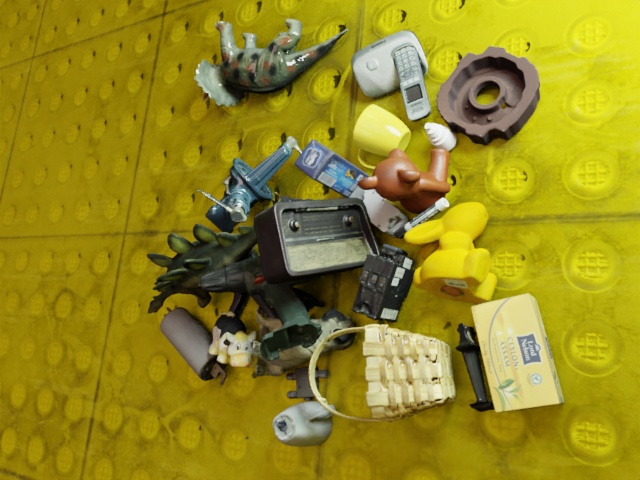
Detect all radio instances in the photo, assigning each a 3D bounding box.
[{"bbox_3d":[-0.002,-0.003,0.955,0.073,0.229,0.131,-23,78,45],"label":"radio"}]

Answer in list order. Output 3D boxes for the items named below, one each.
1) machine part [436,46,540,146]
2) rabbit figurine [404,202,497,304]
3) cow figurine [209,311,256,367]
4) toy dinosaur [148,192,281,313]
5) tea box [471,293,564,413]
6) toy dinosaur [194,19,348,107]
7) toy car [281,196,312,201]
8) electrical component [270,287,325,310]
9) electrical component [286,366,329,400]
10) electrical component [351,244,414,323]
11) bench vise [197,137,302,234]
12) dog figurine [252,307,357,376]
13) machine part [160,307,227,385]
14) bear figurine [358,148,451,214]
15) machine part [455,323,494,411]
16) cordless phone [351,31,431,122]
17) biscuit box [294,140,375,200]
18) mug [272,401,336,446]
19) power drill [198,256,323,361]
[{"bbox_3d":[0.307,-0.260,0.978,0.179,0.056,0.179,-8,73,28],"label":"machine part"},{"bbox_3d":[0.236,0.014,0.932,0.163,0.121,0.173,2,64,41],"label":"rabbit figurine"},{"bbox_3d":[-0.168,0.196,1.066,0.167,0.068,0.098,5,88,63],"label":"cow figurine"},{"bbox_3d":[-0.216,0.039,1.083,0.471,0.198,0.105,-34,63,26],"label":"toy dinosaur"},{"bbox_3d":[0.311,0.179,0.849,0.098,0.068,0.169,-20,66,26],"label":"tea box"},{"bbox_3d":[-0.138,-0.403,1.257,0.405,0.131,0.192,8,94,28],"label":"toy dinosaur"},{"bbox_3d":[-0.034,-0.019,1.095,0.162,0.109,0.102,41,118,41],"label":"toy car"},{"bbox_3d":[-0.051,0.121,1.071,0.078,0.102,0.045,23,96,42],"label":"electrical component"},{"bbox_3d":[-0.025,0.281,1.053,0.094,0.021,0.063,-14,71,27],"label":"electrical component"},{"bbox_3d":[0.118,0.077,0.966,0.058,0.114,0.134,19,87,29],"label":"electrical component"},{"bbox_3d":[-0.139,-0.126,1.143,0.240,0.224,0.129,-42,100,10],"label":"bench vise"},{"bbox_3d":[-0.028,0.207,1.046,0.191,0.172,0.121,2,62,-1],"label":"dog figurine"},{"bbox_3d":[-0.280,0.227,1.190,0.243,0.079,0.079,38,98,34],"label":"machine part"},{"bbox_3d":[0.151,-0.118,0.950,0.120,0.195,0.132,-11,70,32],"label":"bear figurine"},{"bbox_3d":[0.250,0.205,0.870,0.039,0.084,0.139,-15,69,18],"label":"machine part"},{"bbox_3d":[0.149,-0.307,1.073,0.147,0.088,0.184,-17,73,26],"label":"cordless phone"},{"bbox_3d":[0.039,-0.122,1.015,0.063,0.202,0.059,42,101,33],"label":"biscuit box"},{"bbox_3d":[-0.028,0.337,0.990,0.109,0.107,0.081,-31,65,23],"label":"mug"},{"bbox_3d":[-0.096,0.114,0.982,0.232,0.085,0.207,-17,42,-8],"label":"power drill"}]
